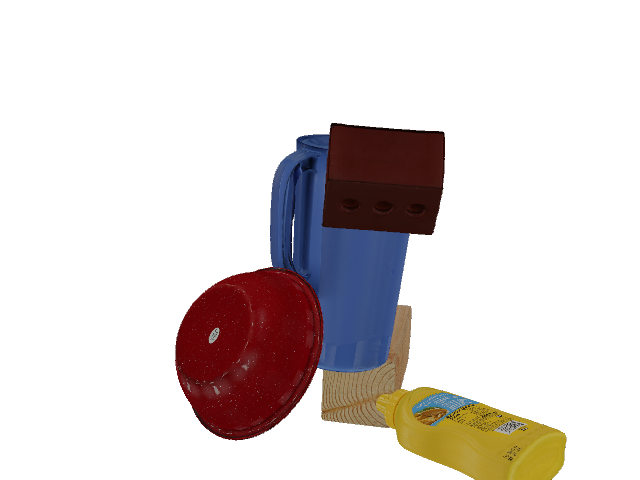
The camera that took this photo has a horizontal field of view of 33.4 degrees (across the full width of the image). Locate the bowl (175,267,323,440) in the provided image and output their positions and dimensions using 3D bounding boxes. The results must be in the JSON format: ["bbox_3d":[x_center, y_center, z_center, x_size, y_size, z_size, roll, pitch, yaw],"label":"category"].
[{"bbox_3d":[-0.076,0.090,0.936,0.162,0.162,0.055,0,-22,42],"label":"bowl"}]

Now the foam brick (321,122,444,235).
[{"bbox_3d":[0.042,-0.041,0.716,0.078,0.051,0.053,4,-38,-1],"label":"foam brick"}]

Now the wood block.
[{"bbox_3d":[0.064,0.158,1.409,0.091,0.090,0.206,5,17,9],"label":"wood block"}]

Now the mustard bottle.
[{"bbox_3d":[0.131,0.184,1.027,0.192,0.058,0.096,16,22,41],"label":"mustard bottle"}]

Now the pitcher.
[{"bbox_3d":[0.022,0.012,1.125,0.149,0.243,0.145,6,13,2],"label":"pitcher"}]
